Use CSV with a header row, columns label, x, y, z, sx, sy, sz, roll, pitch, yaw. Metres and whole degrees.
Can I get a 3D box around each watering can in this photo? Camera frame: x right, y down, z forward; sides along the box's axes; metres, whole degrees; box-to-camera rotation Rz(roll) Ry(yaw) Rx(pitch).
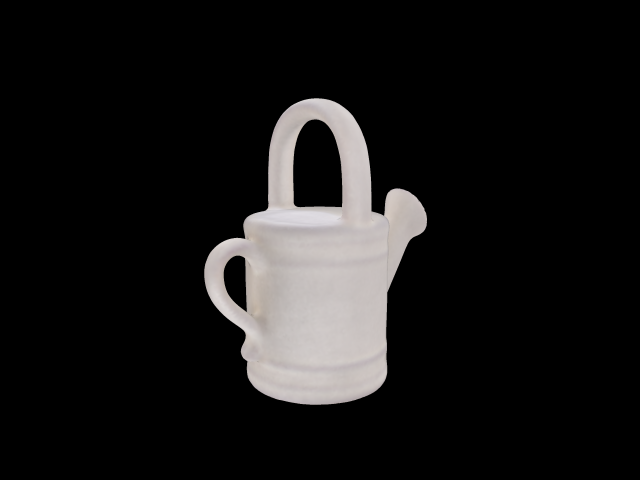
label,x,y,z,sx,sy,sz,roll,pitch,yaw
watering can,0.002,0.001,0.402,0.100,0.194,0.173,6,12,30
